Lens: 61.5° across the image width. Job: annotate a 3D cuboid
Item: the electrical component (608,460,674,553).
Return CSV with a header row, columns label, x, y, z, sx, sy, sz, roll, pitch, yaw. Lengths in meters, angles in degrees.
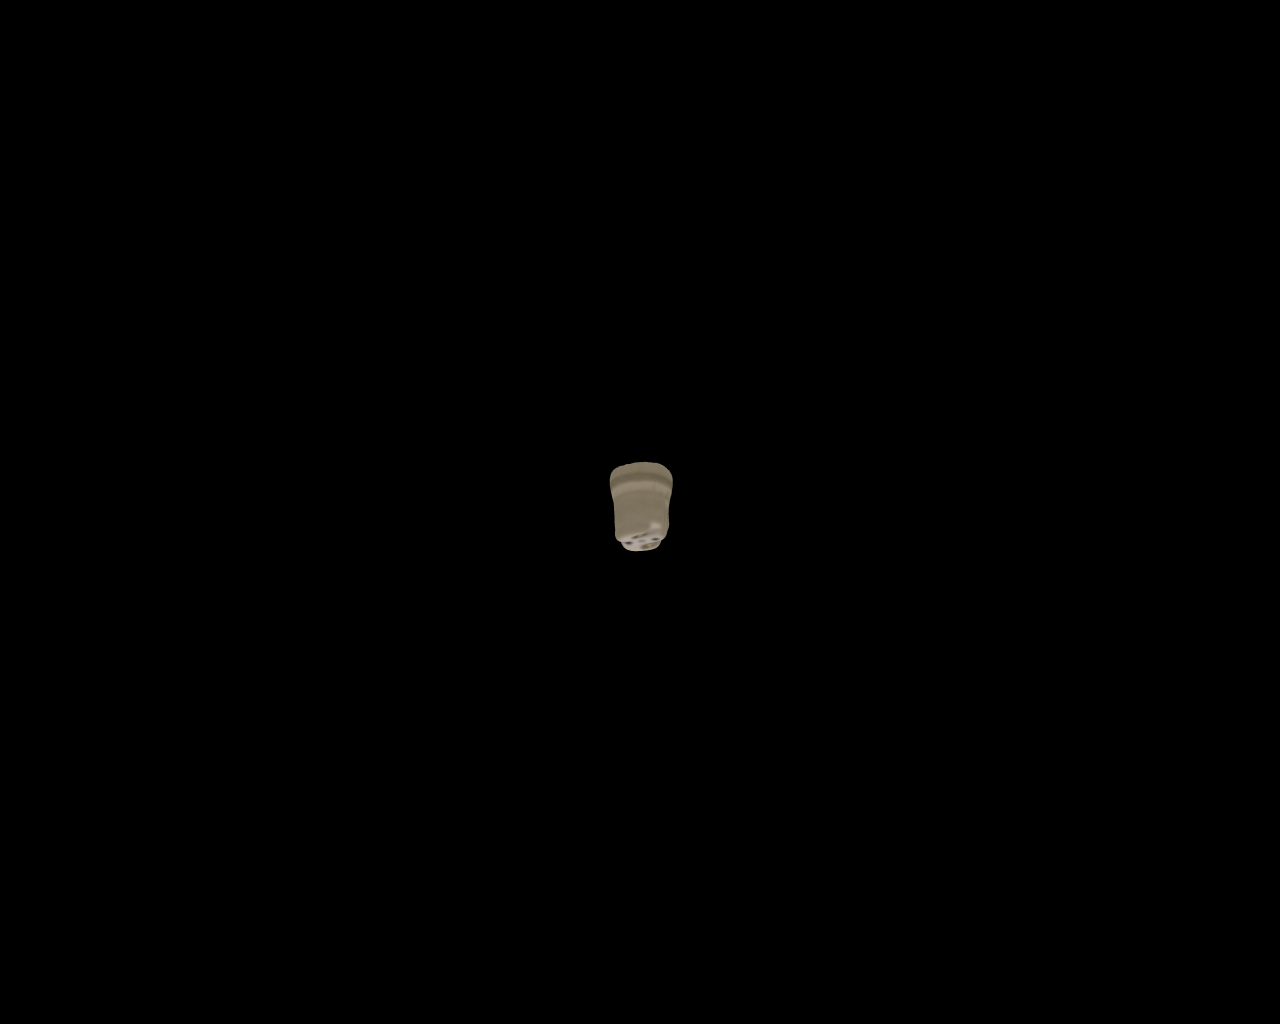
label,x,y,z,sx,sy,sz,roll,pitch,yaw
electrical component,0.001,-0.003,0.650,0.040,0.046,0.040,0,-22,0
